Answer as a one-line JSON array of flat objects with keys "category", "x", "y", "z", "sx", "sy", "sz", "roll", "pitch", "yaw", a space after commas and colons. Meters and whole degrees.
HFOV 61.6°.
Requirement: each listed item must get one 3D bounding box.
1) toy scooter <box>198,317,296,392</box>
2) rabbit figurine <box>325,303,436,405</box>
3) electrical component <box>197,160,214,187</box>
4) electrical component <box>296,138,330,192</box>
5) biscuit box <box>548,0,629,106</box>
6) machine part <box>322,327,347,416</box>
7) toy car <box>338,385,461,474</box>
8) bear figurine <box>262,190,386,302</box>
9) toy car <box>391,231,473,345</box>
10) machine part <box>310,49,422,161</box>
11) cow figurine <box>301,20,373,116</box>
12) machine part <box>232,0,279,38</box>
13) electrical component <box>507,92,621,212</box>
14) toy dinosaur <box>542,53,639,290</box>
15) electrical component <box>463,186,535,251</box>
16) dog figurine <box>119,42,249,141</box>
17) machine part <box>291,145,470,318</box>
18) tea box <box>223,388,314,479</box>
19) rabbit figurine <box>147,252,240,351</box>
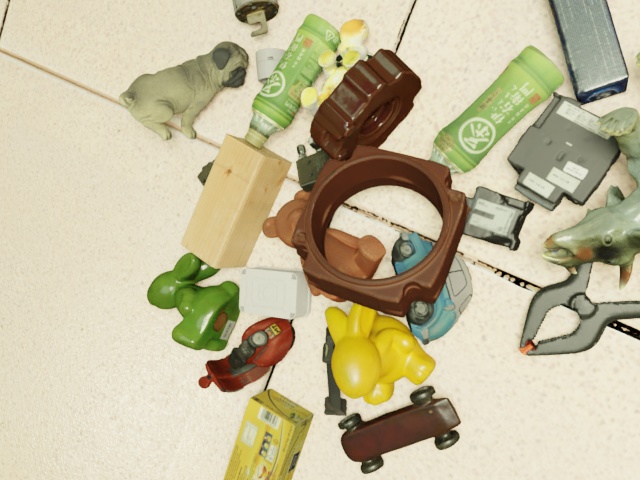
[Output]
[{"category": "toy scooter", "x": -0.128, "y": 0.197, "z": 0.885, "sx": 0.184, "sy": 0.135, "sz": 0.075, "roll": -45, "pitch": 69, "yaw": 19}, {"category": "rabbit figurine", "x": 0.073, "y": 0.158, "z": 0.761, "sx": 0.122, "sy": 0.173, "sz": 0.162, "roll": -24, "pitch": 84, "yaw": 29}, {"category": "electrical component", "x": -0.195, "y": -0.110, "z": 0.984, "sx": 0.094, "sy": 0.021, "sz": 0.063, "roll": -46, "pitch": 70, "yaw": 21}, {"category": "electrical component", "x": -0.003, "y": -0.120, "z": 0.863, "sx": 0.078, "sy": 0.045, "sz": 0.102, "roll": -12, "pitch": 68, "yaw": 18}, {"category": "biscuit box", "x": 0.336, "y": -0.279, "z": 0.688, "sx": 0.063, "sy": 0.059, "sz": 0.202, "roll": -15, "pitch": 83, "yaw": 28}, {"category": "machine part", "x": 0.022, "y": 0.205, "z": 0.847, "sx": 0.039, "sy": 0.084, "sz": 0.138, "roll": -3, "pitch": 98, "yaw": -3}, {"category": "toy car", "x": 0.117, "y": 0.282, "z": 0.803, "sx": 0.202, "sy": 0.053, "sz": 0.089, "roll": -33, "pitch": 80, "yaw": 28}, {"category": "bear figurine", "x": -0.002, "y": -0.001, "z": 0.830, "sx": 0.120, "sy": 0.132, "sz": 0.196, "roll": -38, "pitch": 75, "yaw": -9}, {"category": "toy car", "x": 0.162, "y": 0.063, "z": 0.763, "sx": 0.103, "sy": 0.109, "sz": 0.161, "roll": -12, "pitch": 72, "yaw": 4}, {"category": "machine part", "x": 0.069, "y": -0.184, "z": 0.767, "sx": 0.056, "sy": 0.179, "sz": 0.179, "roll": 47, "pitch": 109, "yaw": 16}, {"category": "cow figurine", "x": 0.042, "y": -0.250, "z": 0.832, "sx": 0.068, "sy": 0.098, "sz": 0.167, "roll": 20, "pitch": 80, "yaw": 30}, {"category": "machine part", "x": -0.121, "y": -0.465, "z": 0.917, "sx": 0.079, "sy": 0.079, "sz": 0.243, "roll": -15, "pitch": 82, "yaw": 27}, {"category": "electrical component", "x": 0.316, "y": -0.107, "z": 0.699, "sx": 0.115, "sy": 0.058, "sz": 0.134, "roll": 40, "pitch": 107, "yaw": 24}, {"category": "toy dinosaur", "x": 0.421, "y": -0.115, "z": 0.600, "sx": 0.405, "sy": 0.192, "sz": 0.131, "roll": -49, "pitch": 35, "yaw": -7}, {"category": "electrical component", "x": 0.227, "y": -0.035, "z": 0.749, "sx": 0.119, "sy": 0.047, "sz": 0.074, "roll": 18, "pitch": 98, "yaw": 27}, {"category": "dog figurine", "x": -0.231, "y": -0.277, "z": 0.926, "sx": 0.190, "sy": 0.172, "sz": 0.121, "roll": -40, "pitch": 83, "yaw": 29}, {"category": "machine part", "x": 0.079, "y": -0.016, "z": 0.708, "sx": 0.201, "sy": 0.087, "sz": 0.201, "roll": 18, "pitch": 75, "yaw": 21}, {"category": "tea box", "x": -0.088, "y": 0.351, "z": 0.900, "sx": 0.098, "sy": 0.068, "sz": 0.169, "roll": 25, "pitch": 102, "yaw": 26}, {"category": "rabbit figurine", "x": -0.234, "y": 0.099, "z": 0.948, "sx": 0.170, "sy": 0.121, "sz": 0.159, "roll": 23, "pitch": 93, "yaw": 23}]
